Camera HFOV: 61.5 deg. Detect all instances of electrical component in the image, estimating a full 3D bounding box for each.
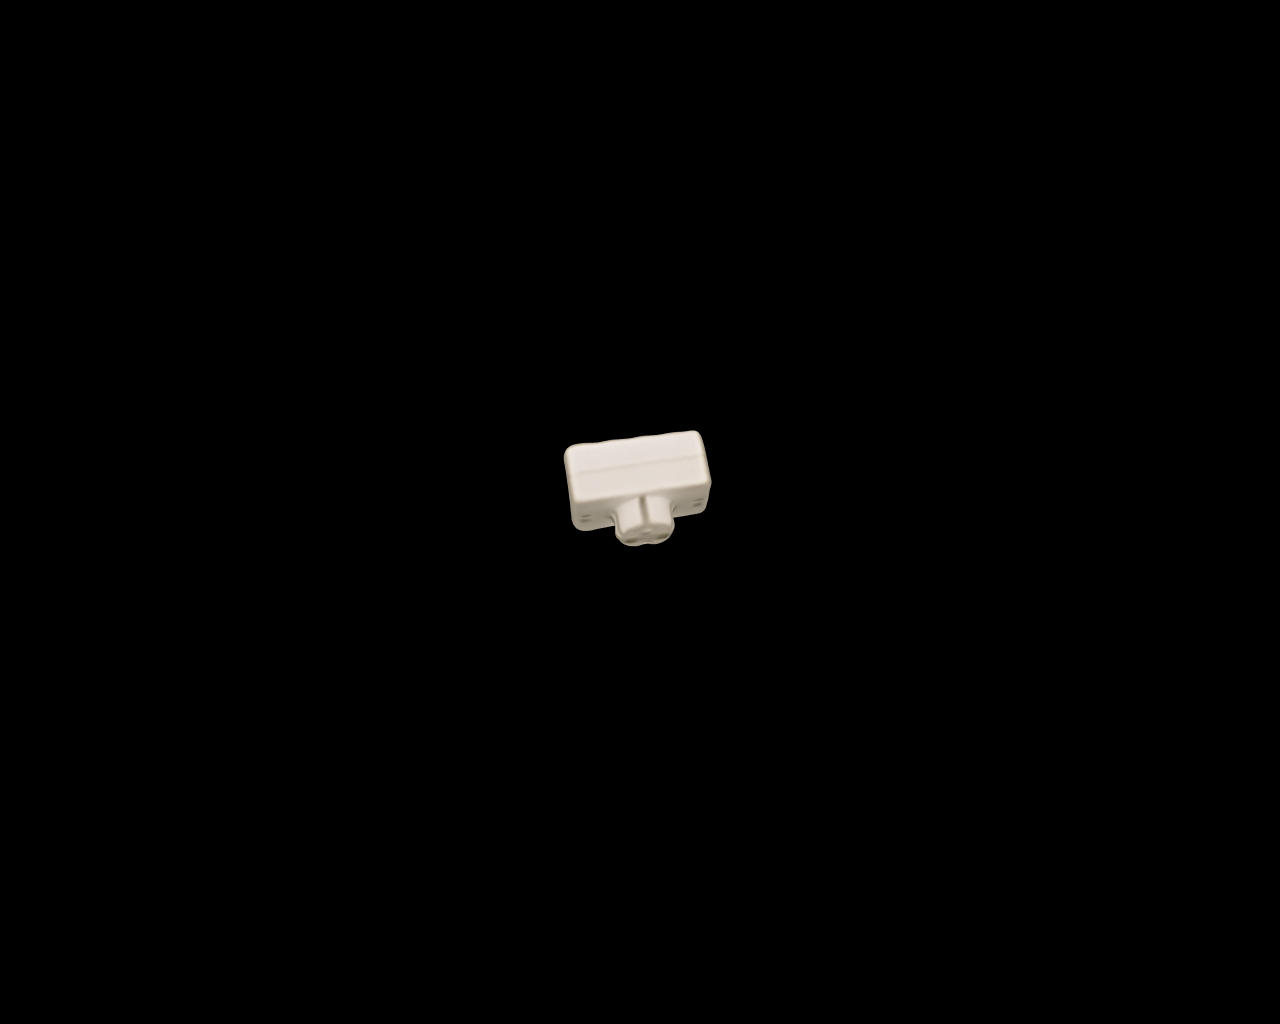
[{"bbox_3d":[0.001,-0.003,0.650,0.083,0.076,0.047,-8,-23,-3],"label":"electrical component"}]
